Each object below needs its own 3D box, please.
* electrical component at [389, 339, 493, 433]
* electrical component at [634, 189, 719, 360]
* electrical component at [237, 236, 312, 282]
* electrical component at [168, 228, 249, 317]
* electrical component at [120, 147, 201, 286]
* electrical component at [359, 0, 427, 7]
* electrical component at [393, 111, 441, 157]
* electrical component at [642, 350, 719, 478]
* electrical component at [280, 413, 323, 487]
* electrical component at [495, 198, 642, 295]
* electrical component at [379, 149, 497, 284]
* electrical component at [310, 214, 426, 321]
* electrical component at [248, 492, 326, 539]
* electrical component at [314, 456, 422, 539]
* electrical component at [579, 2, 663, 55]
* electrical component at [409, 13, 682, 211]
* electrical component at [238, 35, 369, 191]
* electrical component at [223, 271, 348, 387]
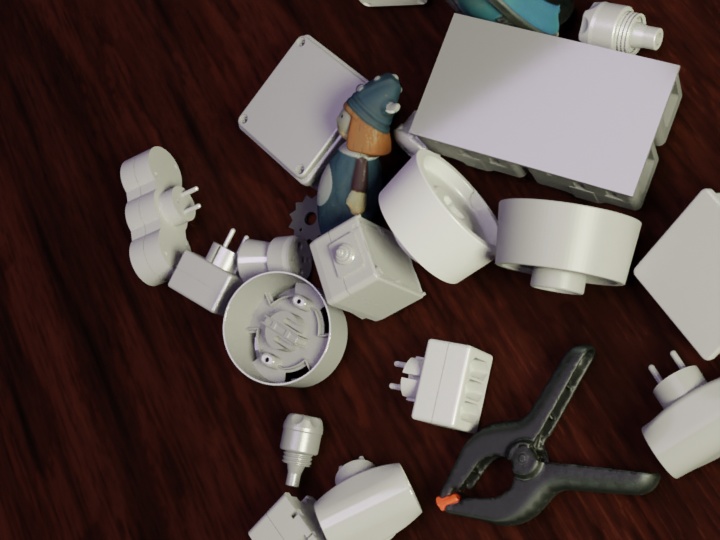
[{"bbox_3d":[0.059,0.091,0.875,0.077,0.047,0.065,8,80,32],"label":"electrical component"},{"bbox_3d":[0.259,0.002,0.765,0.099,0.048,0.099,57,133,29],"label":"electrical component"},{"bbox_3d":[-0.078,-0.008,0.986,0.055,0.045,0.045,-4,74,29],"label":"electrical component"},{"bbox_3d":[-0.130,-0.002,1.012,0.066,0.047,0.076,27,90,33],"label":"electrical component"},{"bbox_3d":[-0.188,-0.059,1.060,0.074,0.052,0.138,-21,67,24],"label":"electrical component"},{"bbox_3d":[0.015,-0.289,0.971,0.078,0.113,0.057,6,77,32],"label":"electrical component"},{"bbox_3d":[0.063,-0.125,0.937,0.048,0.048,0.062,39,89,33],"label":"electrical component"},{"bbox_3d":[0.237,0.095,0.771,0.077,0.043,0.079,-37,61,17],"label":"electrical component"},{"bbox_3d":[-0.053,0.156,0.930,0.035,0.035,0.061,6,81,32],"label":"electrical component"},{"bbox_3d":[0.154,-0.014,0.817,0.108,0.108,0.060,8,86,32],"label":"electrical component"},{"bbox_3d":[0.062,-0.038,0.878,0.060,0.108,0.108,-41,60,22],"label":"electrical component"},{"bbox_3d":[0.000,0.000,0.907,0.061,0.096,0.061,-30,63,23],"label":"electrical component"},{"bbox_3d":[-0.045,0.238,0.892,0.055,0.050,0.089,-48,58,9],"label":"electrical component"},{"bbox_3d":[0.002,0.183,0.880,0.077,0.044,0.079,-26,34,-1],"label":"electrical component"},{"bbox_3d":[0.212,-0.191,0.869,0.062,0.043,0.043,20,86,32],"label":"electrical component"},{"bbox_3d":[0.149,-0.125,0.861,0.186,0.060,0.105,19,86,23],"label":"electrical component"},{"bbox_3d":[-0.040,-0.143,0.995,0.109,0.056,0.108,43,99,32],"label":"electrical component"},{"bbox_3d":[-0.063,0.055,0.947,0.099,0.064,0.099,-9,72,28],"label":"electrical component"}]
